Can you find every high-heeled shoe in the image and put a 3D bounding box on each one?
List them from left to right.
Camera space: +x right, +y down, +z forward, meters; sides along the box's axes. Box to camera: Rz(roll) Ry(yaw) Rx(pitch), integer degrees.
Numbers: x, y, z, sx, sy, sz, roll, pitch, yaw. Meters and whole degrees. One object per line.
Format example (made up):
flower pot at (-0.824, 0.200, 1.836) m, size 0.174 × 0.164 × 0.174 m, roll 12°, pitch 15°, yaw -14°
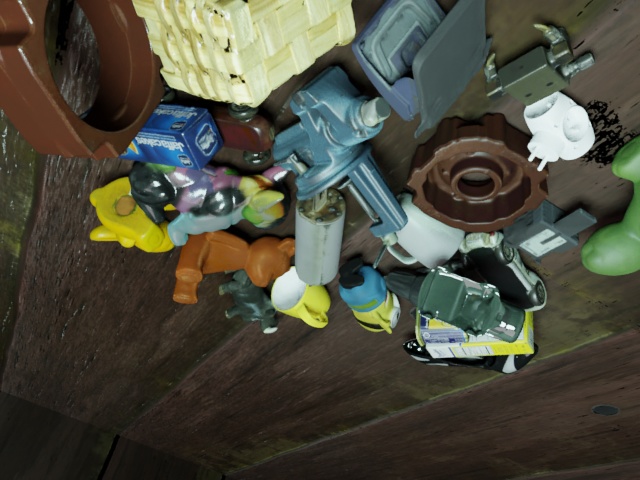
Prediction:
high-heeled shoe at (0.269, 0.196, 0.997) m, size 0.145 × 0.086 × 0.249 m, roll 15°, pitch 158°, yaw -18°

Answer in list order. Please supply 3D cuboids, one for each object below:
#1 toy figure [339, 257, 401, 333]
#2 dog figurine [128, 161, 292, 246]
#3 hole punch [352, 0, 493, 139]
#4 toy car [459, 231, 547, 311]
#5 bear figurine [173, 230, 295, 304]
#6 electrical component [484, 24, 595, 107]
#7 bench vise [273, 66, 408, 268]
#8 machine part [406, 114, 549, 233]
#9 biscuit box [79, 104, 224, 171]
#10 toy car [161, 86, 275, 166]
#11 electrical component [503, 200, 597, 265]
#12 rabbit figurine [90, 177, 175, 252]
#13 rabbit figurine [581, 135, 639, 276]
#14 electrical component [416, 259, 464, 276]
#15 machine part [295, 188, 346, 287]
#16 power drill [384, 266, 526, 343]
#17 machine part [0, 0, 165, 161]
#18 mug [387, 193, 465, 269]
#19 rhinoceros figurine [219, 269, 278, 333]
toy figure at (0.084, 0.099, 0.961) m, size 0.089 × 0.082 × 0.180 m, roll 10°, pitch 154°, yaw 39°
dog figurine at (-0.148, -0.081, 0.800) m, size 0.219 × 0.108 × 0.191 m, roll -13°, pitch 132°, yaw 26°
hole punch at (0.106, -0.192, 0.552) m, size 0.092 × 0.142 × 0.115 m, roll 30°, pitch 169°, yaw 29°
toy car at (0.289, 0.050, 0.845) m, size 0.074 × 0.056 × 0.201 m, roll -14°, pitch 133°, yaw 43°
bear figurine at (-0.139, 0.046, 0.916) m, size 0.196 × 0.132 × 0.120 m, roll 14°, pitch 145°, yaw -13°
electrical component at (0.229, -0.186, 0.580) m, size 0.078 × 0.045 × 0.102 m, roll 7°, pitch 156°, yaw -38°
bench vise at (0.044, -0.092, 0.683) m, size 0.224 × 0.129 × 0.240 m, roll -19°, pitch 114°, yaw 47°
machine part at (0.205, -0.083, 0.706) m, size 0.179 × 0.056 × 0.179 m, roll 10°, pitch 143°, yaw 7°
biscuit box at (-0.228, -0.143, 0.713) m, size 0.203 × 0.059 × 0.062 m, roll 11°, pitch 141°, yaw 27°
toy car at (-0.150, -0.159, 0.729) m, size 0.202 × 0.053 × 0.089 m, roll 14°, pitch 144°, yaw 26°
electrical component at (0.322, -0.020, 0.749) m, size 0.075 × 0.048 × 0.119 m, roll 26°, pitch 141°, yaw -12°
rabbit figurine at (-0.312, -0.024, 0.923) m, size 0.162 × 0.122 × 0.173 m, roll 2°, pitch 160°, yaw 8°
rabbit figurine at (0.403, -0.026, 0.663) m, size 0.159 × 0.121 × 0.170 m, roll 9°, pitch 132°, yaw -27°
electrical component at (0.213, 0.056, 0.906) m, size 0.094 × 0.021 × 0.063 m, roll -19°, pitch 131°, yaw 36°
machine part at (-0.002, -0.003, 0.864) m, size 0.079 × 0.079 × 0.243 m, roll 11°, pitch 142°, yaw 6°
power drill at (0.192, 0.092, 0.808) m, size 0.232 × 0.086 × 0.207 m, roll 21°, pitch 172°, yaw 17°
machine part at (-0.272, -0.207, 0.600) m, size 0.087 × 0.201 × 0.201 m, roll 3°, pitch 141°, yaw 19°
mug at (0.141, -0.015, 0.801) m, size 0.107 × 0.081 × 0.109 m, roll 39°, pitch 135°, yaw -13°
rhinoceros figurine at (-0.133, 0.116, 1.072) m, size 0.112 × 0.073 × 0.190 m, roll -5°, pitch 138°, yaw 9°
